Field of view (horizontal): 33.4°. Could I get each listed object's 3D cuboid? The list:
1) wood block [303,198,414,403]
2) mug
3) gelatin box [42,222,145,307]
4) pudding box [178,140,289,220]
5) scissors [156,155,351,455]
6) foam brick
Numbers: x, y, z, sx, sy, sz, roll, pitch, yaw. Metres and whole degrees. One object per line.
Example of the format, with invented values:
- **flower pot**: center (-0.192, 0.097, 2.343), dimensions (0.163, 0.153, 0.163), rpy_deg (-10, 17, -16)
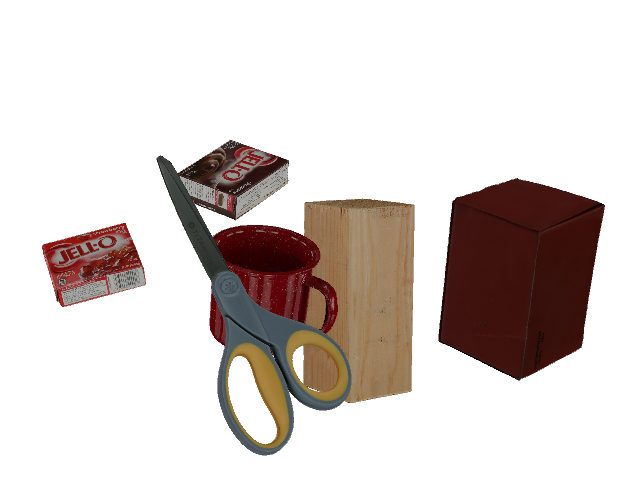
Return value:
- **wood block**: center (0.041, 0.061, 1.167), dimensions (0.090, 0.206, 0.091), rpy_deg (-5, 9, -36)
- **mug**: center (-0.039, 0.046, 0.890), dimensions (0.117, 0.081, 0.093), rpy_deg (16, 26, 19)
- **gelatin box**: center (-0.228, 0.023, 1.072), dimensions (0.089, 0.030, 0.073), rpy_deg (-15, 42, -15)
- **pudding box**: center (-0.105, -0.075, 1.294), dimensions (0.090, 0.039, 0.113), rpy_deg (20, 39, 27)
- **scissors**: center (-0.040, 0.034, 0.686), dimensions (0.096, 0.202, 0.016), rpy_deg (-9, -13, -20)
- **foam brick**: center (0.094, 0.017, 0.507), dimensions (0.052, 0.078, 0.051), rpy_deg (-18, 31, -40)
